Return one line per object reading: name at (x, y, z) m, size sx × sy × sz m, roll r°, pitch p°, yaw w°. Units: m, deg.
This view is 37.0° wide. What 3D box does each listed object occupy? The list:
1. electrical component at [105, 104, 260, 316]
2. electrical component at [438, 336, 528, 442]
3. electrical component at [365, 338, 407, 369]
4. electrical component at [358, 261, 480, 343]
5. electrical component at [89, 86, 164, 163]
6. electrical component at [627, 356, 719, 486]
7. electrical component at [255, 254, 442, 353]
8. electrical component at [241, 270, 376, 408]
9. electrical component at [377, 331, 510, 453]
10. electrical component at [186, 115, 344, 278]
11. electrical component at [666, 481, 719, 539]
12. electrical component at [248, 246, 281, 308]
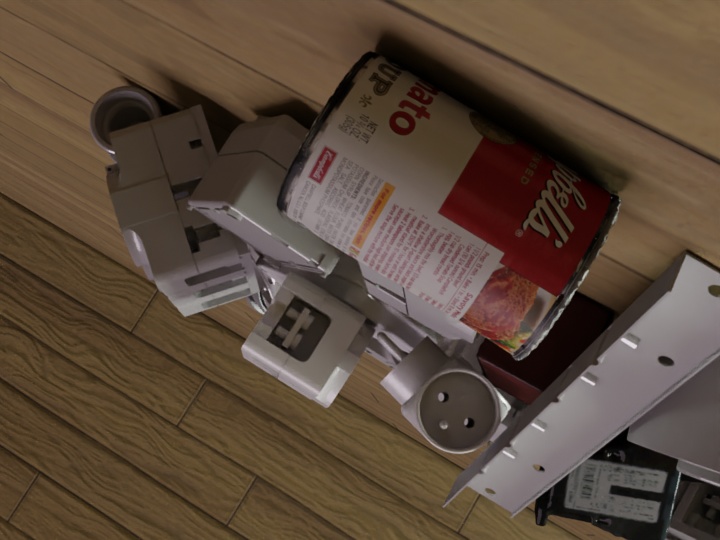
electrical component at (-0.107, -0.029, 0.655) m, size 0.150 × 0.062 × 0.089 m, roll 108°, pitch 143°, yaw -80°
electrical component at (0.094, 0.075, 0.726) m, size 0.089 × 0.061 × 0.150 m, roll 32°, pitch 171°, yaw -4°
electrical component at (0.042, 0.055, 0.825) m, size 0.089 × 0.050 × 0.056 m, roll 33°, pitch 172°, yaw -10°
electrical component at (0.040, -0.005, 0.492) m, size 0.059 × 0.053 × 0.095 m, roll 30°, pitch 171°, yaw 10°
electrical component at (-0.143, -0.087, 0.685) m, size 0.045 × 0.045 × 0.055 m, roll 30°, pitch 171°, yaw 8°
electrical component at (0.173, 0.068, 0.492) m, size 0.099 × 0.064 × 0.099 m, roll 19°, pitch 177°, yaw 1°
electrical component at (0.000, 0.000, 0.642) m, size 0.078 × 0.057 × 0.113 m, roll 38°, pitch 169°, yaw -37°
electrical component at (-0.029, 0.040, 0.599) m, size 0.056 × 0.050 × 0.089 m, roll 32°, pitch 171°, yaw 0°
electrical component at (0.038, 0.062, 0.581) m, size 0.079 × 0.044 × 0.077 m, roll 45°, pitch 176°, yaw 6°
electrical component at (-0.040, -0.040, 0.541) m, size 0.062 × 0.061 × 0.096 m, roll 35°, pitch 171°, yaw -21°
electrical component at (0.219, 0.148, 0.704) m, size 0.089 × 0.061 × 0.150 m, roll 37°, pitch 170°, yaw -30°
electrical component at (-0.062, -0.014, 0.795) m, size 0.079 × 0.044 × 0.077 m, roll 55°, pitch 164°, yaw 31°
